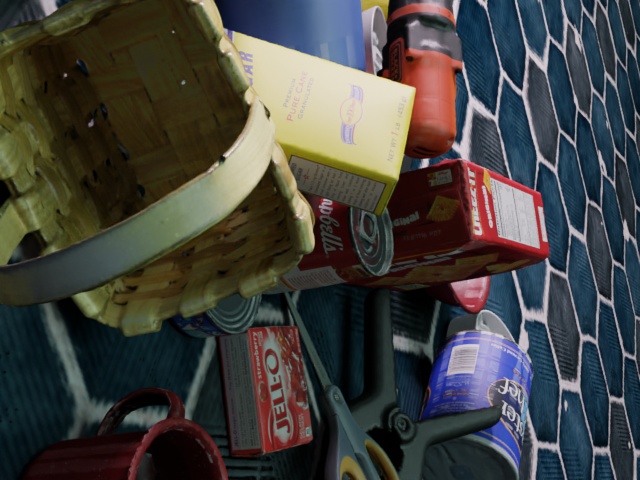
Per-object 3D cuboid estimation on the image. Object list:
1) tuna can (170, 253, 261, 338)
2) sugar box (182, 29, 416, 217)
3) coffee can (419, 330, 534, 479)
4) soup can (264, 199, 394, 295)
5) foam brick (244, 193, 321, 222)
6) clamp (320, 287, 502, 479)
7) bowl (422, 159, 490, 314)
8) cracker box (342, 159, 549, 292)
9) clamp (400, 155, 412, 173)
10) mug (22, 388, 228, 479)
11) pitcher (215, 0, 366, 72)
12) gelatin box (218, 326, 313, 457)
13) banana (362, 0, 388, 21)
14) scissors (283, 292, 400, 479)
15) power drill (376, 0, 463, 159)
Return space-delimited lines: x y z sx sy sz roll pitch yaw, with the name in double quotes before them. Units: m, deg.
"tuna can" -0.075 0.023 0.724 0.086 0.034 0.086 33 52 -56
"sugar box" -0.030 -0.086 0.713 0.048 0.176 0.093 114 -8 -50
"coffee can" 0.148 0.172 1.031 0.102 0.103 0.140 62 31 -31
"soup can" -0.005 0.001 0.791 0.068 0.102 0.068 30 54 -55
"foam brick" -0.045 -0.034 0.757 0.053 0.078 0.051 53 38 -38
"clamp" 0.068 0.160 0.892 0.164 0.036 0.209 39 51 -11
"bowl" 0.123 0.000 1.100 0.162 0.055 0.162 32 53 -56
"cracker box" 0.086 -0.004 0.906 0.213 0.164 0.072 10 70 -62
"clamp" 0.070 -0.128 1.062 0.120 0.039 0.171 57 35 -28
"mug" -0.104 0.134 0.571 0.093 0.082 0.117 46 42 -48
"pitcher" -0.032 -0.230 0.814 0.148 0.145 0.243 -10 93 -42
"gelatin box" -0.038 0.108 0.769 0.073 0.030 0.089 6 75 -62
"banana" 0.029 -0.228 0.977 0.197 0.070 0.037 6 91 -54
"scissors" 0.005 0.135 0.808 0.202 0.016 0.096 59 28 -1
"power drill" 0.047 -0.127 0.860 0.057 0.188 0.184 11 66 -21
